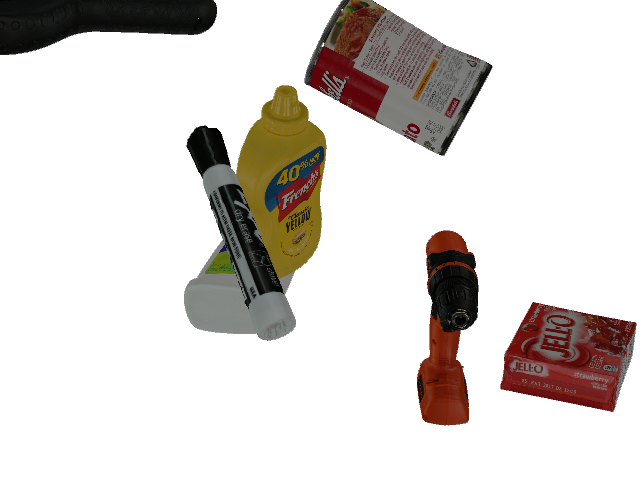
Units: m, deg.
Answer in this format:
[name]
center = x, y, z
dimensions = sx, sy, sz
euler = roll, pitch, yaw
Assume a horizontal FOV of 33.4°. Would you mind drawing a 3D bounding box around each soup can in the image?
[soup can]
center = 0.050, -0.107, 0.685
dimensions = 0.102, 0.068, 0.068
euler = 29, 2, 4

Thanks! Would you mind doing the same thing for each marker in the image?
[marker]
center = -0.040, -0.007, 0.515
dimensions = 0.020, 0.121, 0.020
euler = -17, -30, -11

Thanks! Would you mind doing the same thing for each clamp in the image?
[clamp]
center = -0.160, -0.144, 0.627
dimensions = 0.171, 0.039, 0.120
euler = -11, 31, -29

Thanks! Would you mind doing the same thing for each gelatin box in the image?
[gelatin box]
center = 0.166, 0.075, 0.709
dimensions = 0.073, 0.030, 0.089
euler = 11, 23, 21

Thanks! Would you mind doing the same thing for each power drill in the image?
[power drill]
center = 0.140, 0.103, 1.156
dimensions = 0.057, 0.188, 0.184
euler = 3, 24, 2

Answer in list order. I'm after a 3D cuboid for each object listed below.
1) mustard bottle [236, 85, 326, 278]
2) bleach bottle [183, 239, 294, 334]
[mustard bottle]
center = -0.036, -0.056, 0.970
dimensions = 0.058, 0.192, 0.096
euler = 34, 48, 29
[bleach bottle]
center = -0.073, 0.009, 1.252
dimensions = 0.103, 0.068, 0.250
euler = 4, 34, 12
